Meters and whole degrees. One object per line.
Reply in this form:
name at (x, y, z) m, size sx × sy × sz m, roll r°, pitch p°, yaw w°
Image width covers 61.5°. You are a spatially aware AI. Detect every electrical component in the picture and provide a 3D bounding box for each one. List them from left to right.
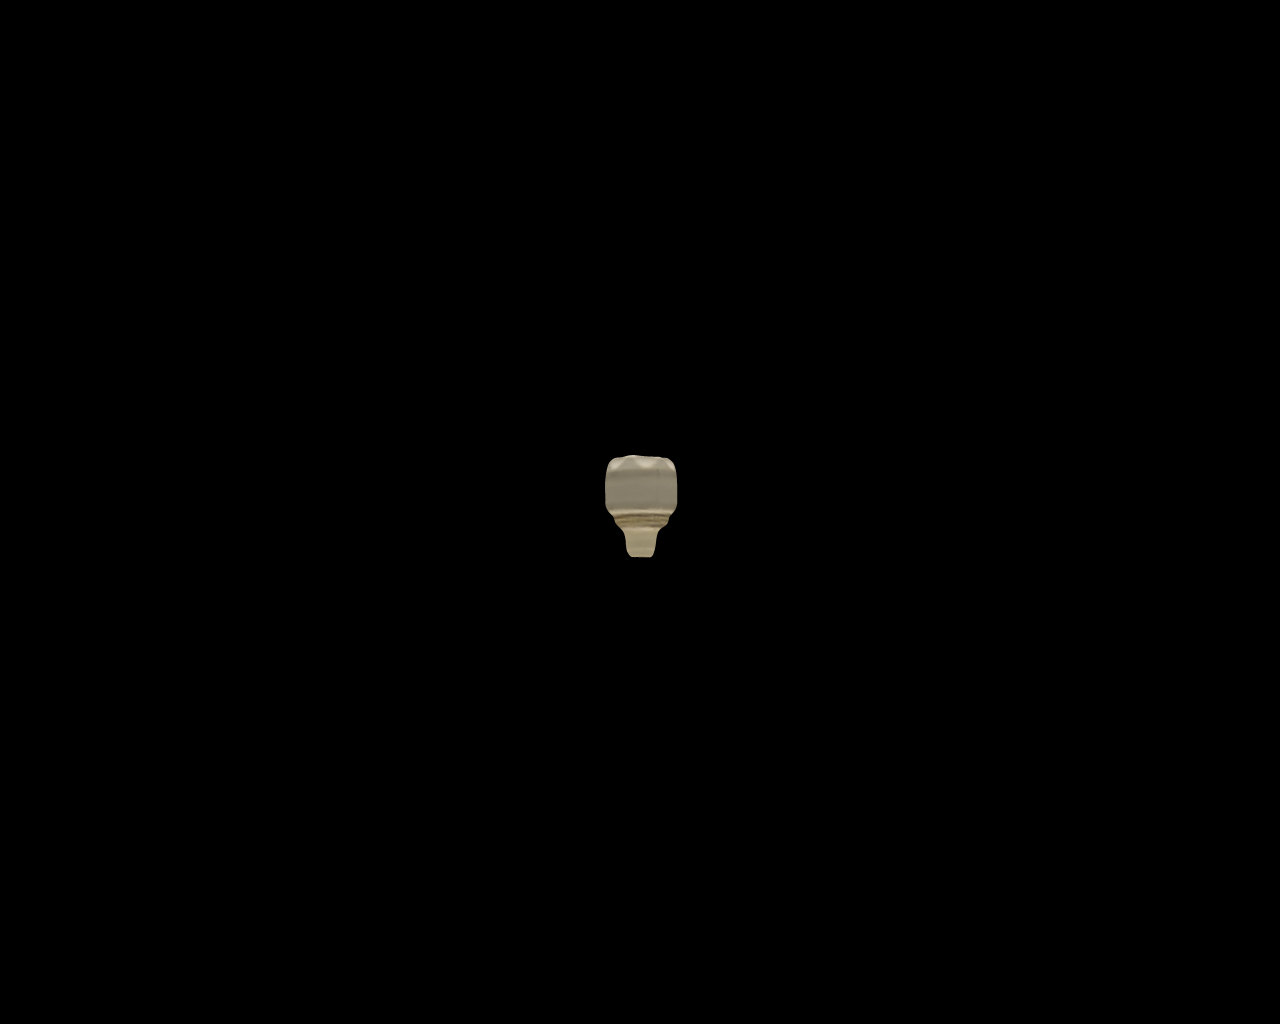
electrical component at (0.001, -0.003, 0.650) m, size 0.043 × 0.062 × 0.043 m, roll 0°, pitch -5°, yaw 0°
